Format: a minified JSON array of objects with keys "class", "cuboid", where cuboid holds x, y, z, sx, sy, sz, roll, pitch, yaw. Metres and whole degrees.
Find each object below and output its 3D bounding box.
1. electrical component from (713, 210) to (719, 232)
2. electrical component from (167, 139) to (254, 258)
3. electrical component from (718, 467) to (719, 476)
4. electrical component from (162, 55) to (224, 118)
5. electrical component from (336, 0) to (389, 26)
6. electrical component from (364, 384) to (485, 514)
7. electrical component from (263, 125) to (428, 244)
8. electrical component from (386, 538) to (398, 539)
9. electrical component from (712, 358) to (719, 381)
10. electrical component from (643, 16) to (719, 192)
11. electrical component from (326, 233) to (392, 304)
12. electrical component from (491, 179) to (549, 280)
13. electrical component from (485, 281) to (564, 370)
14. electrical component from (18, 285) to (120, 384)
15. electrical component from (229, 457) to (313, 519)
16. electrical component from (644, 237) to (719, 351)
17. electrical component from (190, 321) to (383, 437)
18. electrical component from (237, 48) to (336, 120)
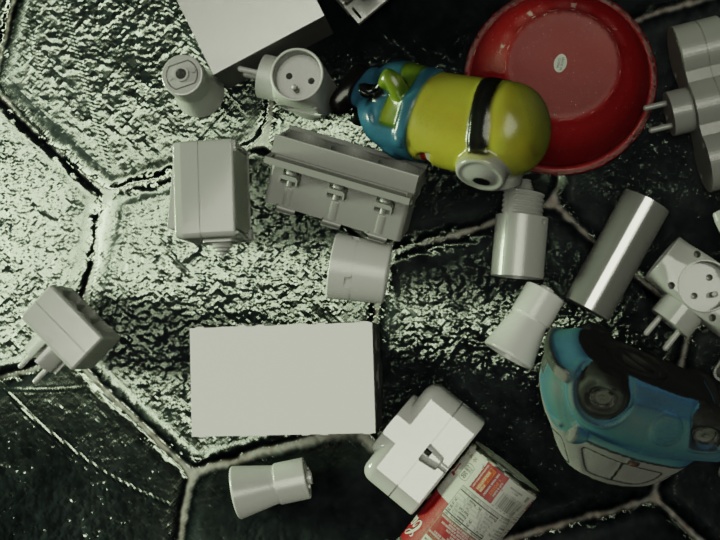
[{"class":"electrical component","cuboid":[0.324,-0.040,0.838,0.062,0.096,0.061,-29,81,34]},{"class":"electrical component","cuboid":[-0.127,-0.058,0.907,0.061,0.062,0.096,-3,86,7]},{"class":"electrical component","cuboid":[0.329,0.166,0.844,0.081,0.043,0.043,33,91,8]},{"class":"electrical component","cuboid":[-0.144,-0.158,0.914,0.044,0.065,0.044,0,85,6]},{"class":"electrical component","cuboid":[0.019,-0.278,0.903,0.121,0.063,0.078,-40,82,3]},{"class":"electrical component","cuboid":[0.049,0.142,0.876,0.059,0.054,0.095,39,91,8]},{"class":"electrical component","cuboid":[-0.013,-0.070,0.889,0.121,0.078,0.063,17,110,8]},{"class":"electrical component","cuboid":[0.021,0.257,0.850,0.061,0.096,0.061,-42,82,2]},{"class":"electrical component","cuboid":[0.354,0.066,0.842,0.109,0.056,0.108,32,90,8]},{"class":"electrical component","cuboid":[0.267,-0.130,0.868,0.074,0.052,0.138,-13,85,6]},{"class":"electrical component","cuboid":[0.000,0.000,0.892,0.047,0.055,0.055,9,87,4]},{"class":"electrical component","cuboid":[0.132,-0.034,0.883,0.043,0.043,0.081,5,87,7]},{"class":"electrical component","cuboid":[0.137,0.043,0.879,0.044,0.044,0.065,30,85,8]},{"class":"electrical component","cuboid":[-0.261,0.063,0.923,0.066,0.047,0.076,44,92,8]},{"class":"electrical component","cuboid":[-0.072,0.179,0.896,0.065,0.044,0.044,-12,85,1]},{"class":"electrical component","cuboid":[0.261,0.028,0.862,0.077,0.044,0.079,39,91,8]},{"class":"electrical component","cuboid":[-0.059,0.090,0.889,0.150,0.062,0.089,-2,86,7]},{"class":"electrical component","cuboid":[-0.063,-0.158,0.898,0.079,0.077,0.043,14,88,8]}]
